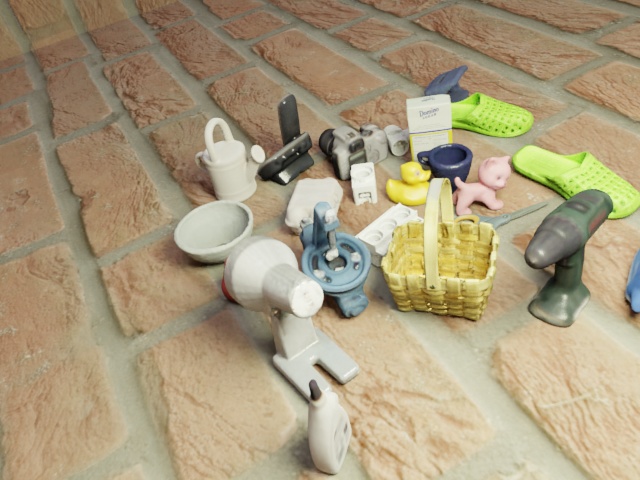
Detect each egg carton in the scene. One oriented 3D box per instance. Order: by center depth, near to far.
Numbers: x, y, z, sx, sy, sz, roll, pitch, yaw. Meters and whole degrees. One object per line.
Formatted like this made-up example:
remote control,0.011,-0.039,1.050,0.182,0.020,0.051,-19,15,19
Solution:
egg carton,-0.010,-0.074,1.220,0.107,0.069,0.150,0,42,15

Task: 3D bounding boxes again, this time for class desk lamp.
desk lamp,-0.045,0.114,0.902,0.118,0.214,0.202,-34,44,-22

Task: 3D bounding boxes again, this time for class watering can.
watering can,-0.208,-0.189,1.308,0.172,0.194,0.101,-9,40,5

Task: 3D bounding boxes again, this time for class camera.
camera,0.068,-0.230,1.355,0.143,0.101,0.136,-30,43,-19

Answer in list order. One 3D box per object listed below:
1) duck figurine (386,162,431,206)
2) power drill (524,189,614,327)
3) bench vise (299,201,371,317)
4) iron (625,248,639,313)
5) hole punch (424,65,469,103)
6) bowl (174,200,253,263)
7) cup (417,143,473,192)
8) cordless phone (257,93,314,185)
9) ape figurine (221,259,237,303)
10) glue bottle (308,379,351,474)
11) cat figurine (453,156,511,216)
duck figurine,0.190,-0.126,1.214,0.104,0.086,0.077,3,43,18
power drill,0.379,0.031,0.888,0.075,0.209,0.230,24,52,35
bench vise,0.000,0.010,1.004,0.122,0.220,0.206,-37,46,-25
iron,0.572,0.006,0.917,0.118,0.142,0.259,11,46,26
hole punch,0.327,-0.400,1.489,0.100,0.091,0.109,13,47,28
bowl,-0.212,-0.005,1.191,0.167,0.075,0.167,-7,41,7
cup,0.262,-0.144,1.208,0.117,0.095,0.092,11,46,26
cordless phone,-0.092,-0.238,1.340,0.093,0.185,0.148,20,50,33
ape figurine,-0.153,0.069,1.077,0.076,0.092,0.078,-5,41,9
glue bottle,0.007,0.241,0.773,0.037,0.173,0.078,7,44,22
cat figurine,0.326,-0.119,1.144,0.128,0.118,0.067,-15,40,-2
